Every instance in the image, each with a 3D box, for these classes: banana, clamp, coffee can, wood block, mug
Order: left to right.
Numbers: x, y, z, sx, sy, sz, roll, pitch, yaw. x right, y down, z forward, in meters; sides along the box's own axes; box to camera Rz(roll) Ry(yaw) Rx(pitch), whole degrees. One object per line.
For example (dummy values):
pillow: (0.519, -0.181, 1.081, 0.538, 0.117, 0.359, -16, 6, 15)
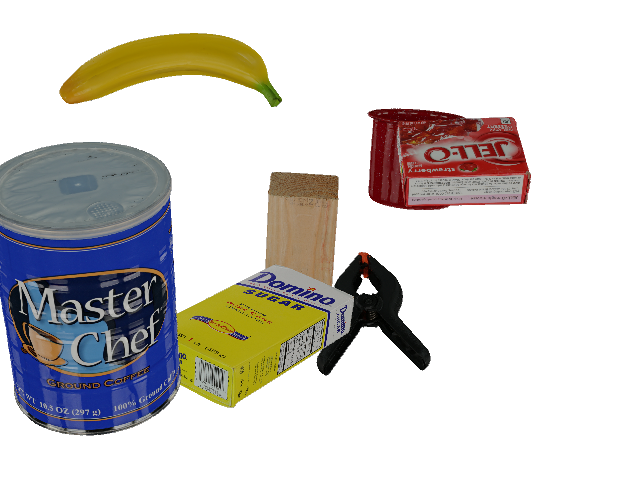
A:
coffee can: (-0.135, 0.027, 0.624, 0.103, 0.140, 0.103, 1, 31, -1)
banana: (-0.134, -0.156, 0.964, 0.197, 0.069, 0.037, -1, -33, -4)
wood block: (-0.027, 0.023, 1.401, 0.090, 0.206, 0.091, 4, 24, -1)
clamp: (0.064, 0.083, 1.185, 0.120, 0.171, 0.039, 7, -43, 2)
mug: (0.099, -0.074, 0.990, 0.117, 0.081, 0.093, 7, 15, 13)

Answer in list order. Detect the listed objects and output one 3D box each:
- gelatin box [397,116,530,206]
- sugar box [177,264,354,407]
gelatin box: (0.102, -0.058, 0.771, 0.089, 0.030, 0.073, -2, 39, 1)
sugar box: (-0.057, 0.077, 0.922, 0.093, 0.048, 0.175, 22, 31, 28)
